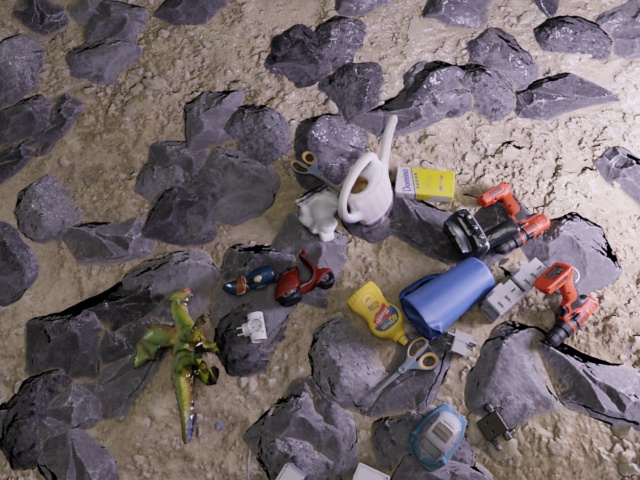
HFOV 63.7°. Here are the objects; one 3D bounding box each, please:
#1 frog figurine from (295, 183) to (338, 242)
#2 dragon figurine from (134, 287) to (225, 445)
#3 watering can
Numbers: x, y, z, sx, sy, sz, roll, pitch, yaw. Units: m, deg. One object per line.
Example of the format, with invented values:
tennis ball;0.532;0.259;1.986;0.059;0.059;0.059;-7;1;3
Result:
frog figurine;0.005;-0.078;1.557;0.138;0.123;0.158;-32;103;-18
dragon figurine;-0.403;0.321;1.410;0.242;0.120;0.418;-1;63;23
watering can;0.163;-0.181;1.513;0.105;0.220;0.352;21;68;33
